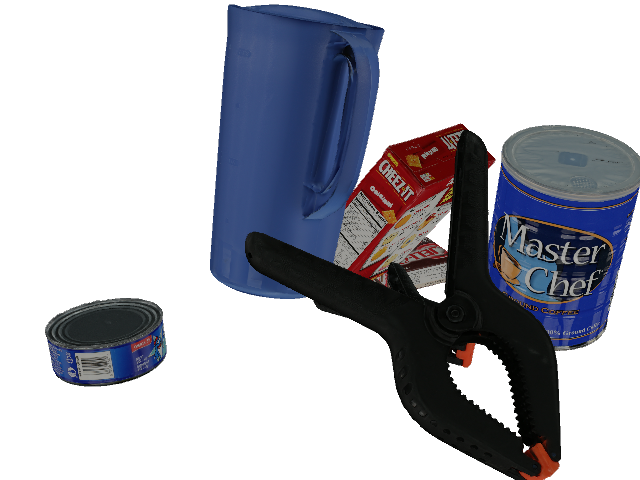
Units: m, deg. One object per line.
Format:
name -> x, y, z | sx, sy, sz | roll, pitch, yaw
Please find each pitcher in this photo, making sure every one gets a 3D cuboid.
pitcher -> -0.023, -0.075, 0.912 | 0.145, 0.243, 0.149 | 11, 14, 10

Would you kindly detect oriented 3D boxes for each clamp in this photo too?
clamp -> 0.091, 0.070, 1.062 | 0.172, 0.039, 0.120 | 27, 39, 31
clamp -> 0.062, 0.048, 0.612 | 0.164, 0.210, 0.036 | -20, -19, -13

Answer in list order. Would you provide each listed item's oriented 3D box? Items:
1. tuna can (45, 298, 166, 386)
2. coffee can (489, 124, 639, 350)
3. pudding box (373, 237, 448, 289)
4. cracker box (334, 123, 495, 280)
tuna can -> -0.157, 0.074, 0.786 | 0.086, 0.034, 0.086 | -5, 20, 1
coffee can -> 0.180, -0.002, 0.811 | 0.103, 0.140, 0.103 | 2, 34, -2
pudding box -> 0.128, 0.036, 1.534 | 0.113, 0.039, 0.090 | -15, 25, -19
cracker box -> 0.083, -0.033, 1.251 | 0.163, 0.072, 0.214 | -23, -22, -50
